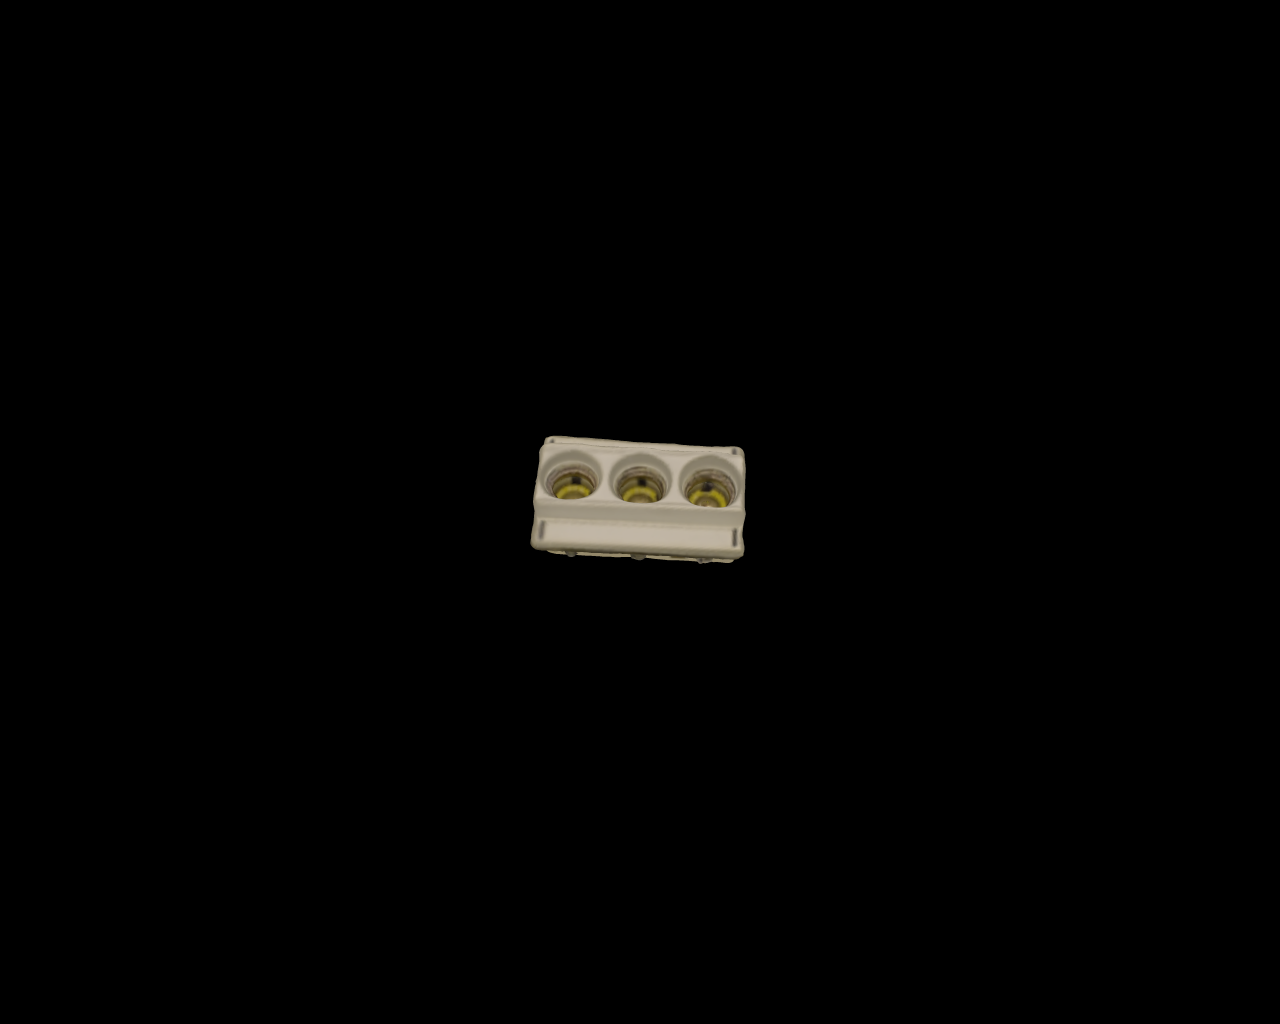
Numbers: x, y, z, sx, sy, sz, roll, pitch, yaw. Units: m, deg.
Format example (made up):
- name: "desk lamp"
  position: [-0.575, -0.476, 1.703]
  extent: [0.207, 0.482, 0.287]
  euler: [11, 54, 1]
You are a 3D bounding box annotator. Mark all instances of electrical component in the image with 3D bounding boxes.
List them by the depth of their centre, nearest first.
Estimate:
- name: "electrical component"
  position: [0.001, -0.003, 0.650]
  extent: [0.121, 0.079, 0.063]
  euler: [3, -34, 2]
